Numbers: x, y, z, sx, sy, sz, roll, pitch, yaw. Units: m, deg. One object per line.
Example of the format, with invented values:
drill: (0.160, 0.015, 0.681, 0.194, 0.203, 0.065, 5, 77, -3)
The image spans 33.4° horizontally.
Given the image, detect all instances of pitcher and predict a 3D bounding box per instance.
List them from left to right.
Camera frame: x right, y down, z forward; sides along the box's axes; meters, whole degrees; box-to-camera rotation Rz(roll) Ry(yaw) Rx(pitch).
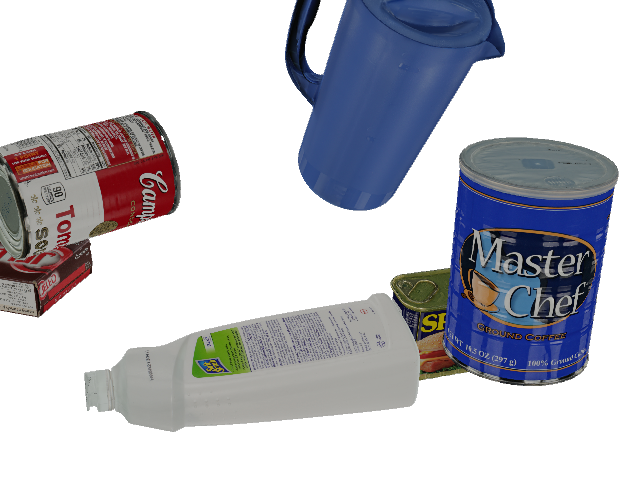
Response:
pitcher: (0.050, -0.146, 1.010, 0.144, 0.149, 0.243, -14, -32, -30)

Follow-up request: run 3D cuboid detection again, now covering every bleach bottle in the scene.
bleach bottle: (-0.055, 0.098, 0.829, 0.250, 0.068, 0.103, -5, 29, -14)

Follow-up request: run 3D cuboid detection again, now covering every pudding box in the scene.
pudding box: (-0.265, 0.023, 0.908, 0.114, 0.039, 0.090, 6, 24, 17)

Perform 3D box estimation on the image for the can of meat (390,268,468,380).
can of meat: (0.113, 0.077, 0.982, 0.102, 0.084, 0.057, -7, 32, -18)

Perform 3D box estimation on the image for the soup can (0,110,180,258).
soup can: (-0.146, -0.035, 0.648, 0.102, 0.068, 0.069, -19, 10, -31)

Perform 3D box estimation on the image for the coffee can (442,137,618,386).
coffee can: (0.139, 0.012, 0.723, 0.103, 0.140, 0.103, 2, 23, -1)
